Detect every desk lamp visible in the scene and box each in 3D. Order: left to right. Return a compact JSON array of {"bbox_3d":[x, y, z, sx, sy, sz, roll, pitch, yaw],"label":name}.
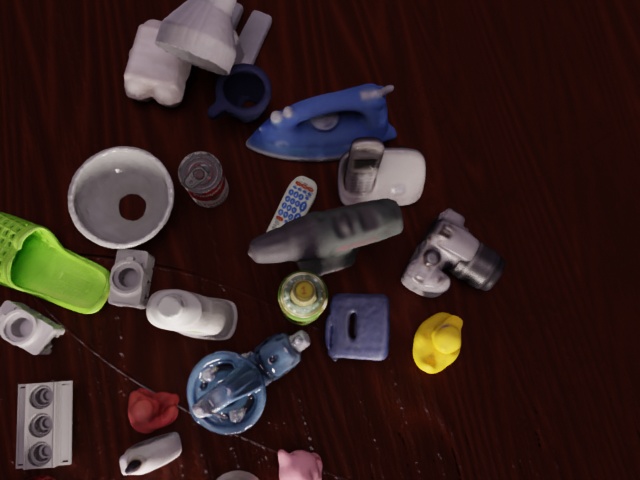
[{"bbox_3d":[-0.166,-0.347,0.927,0.118,0.213,0.203,21,79,1],"label":"desk lamp"}]

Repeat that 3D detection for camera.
[{"bbox_3d":[0.224,0.036,0.934,0.137,0.101,0.143,31,79,3],"label":"camera"}]

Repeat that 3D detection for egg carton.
[{"bbox_3d":[-0.273,-0.304,0.987,0.107,0.069,0.150,11,79,-1],"label":"egg carton"}]

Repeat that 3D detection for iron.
[{"bbox_3d":[0.000,-0.202,0.946,0.258,0.141,0.118,-12,80,-5],"label":"iron"}]

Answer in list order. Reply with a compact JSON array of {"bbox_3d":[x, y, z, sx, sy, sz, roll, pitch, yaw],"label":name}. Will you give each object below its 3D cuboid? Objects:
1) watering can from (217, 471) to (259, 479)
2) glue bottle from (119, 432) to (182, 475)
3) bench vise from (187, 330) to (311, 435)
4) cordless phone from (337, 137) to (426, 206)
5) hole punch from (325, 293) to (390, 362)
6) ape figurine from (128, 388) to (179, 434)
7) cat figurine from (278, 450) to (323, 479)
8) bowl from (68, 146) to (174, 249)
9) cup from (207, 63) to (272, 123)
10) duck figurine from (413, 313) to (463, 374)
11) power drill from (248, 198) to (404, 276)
[{"bbox_3d":[-0.133,0.396,0.799,0.173,0.194,0.101,-9,80,-4],"label":"watering can"},{"bbox_3d":[-0.250,0.312,0.819,0.078,0.173,0.037,-15,80,-5],"label":"glue bottle"},{"bbox_3d":[-0.114,0.191,0.826,0.121,0.219,0.207,37,80,4],"label":"bench vise"},{"bbox_3d":[0.103,-0.115,0.913,0.147,0.185,0.094,-6,80,-4],"label":"cordless phone"},{"bbox_3d":[0.059,0.140,0.910,0.101,0.091,0.109,3,79,-2],"label":"hole punch"},{"bbox_3d":[-0.261,0.259,0.870,0.078,0.092,0.076,44,80,6],"label":"ape figurine"},{"bbox_3d":[-0.023,0.366,0.850,0.067,0.117,0.128,-14,80,-5],"label":"cat figurine"},{"bbox_3d":[-0.315,-0.064,0.937,0.167,0.074,0.167,1,79,-3],"label":"bowl"},{"bbox_3d":[-0.135,-0.229,0.967,0.118,0.095,0.091,-38,83,-9],"label":"cup"},{"bbox_3d":[0.195,0.164,0.916,0.077,0.086,0.105,30,79,3],"label":"duck figurine"},{"bbox_3d":[0.008,0.003,0.873,0.229,0.208,0.075,-18,81,-6],"label":"power drill"}]
